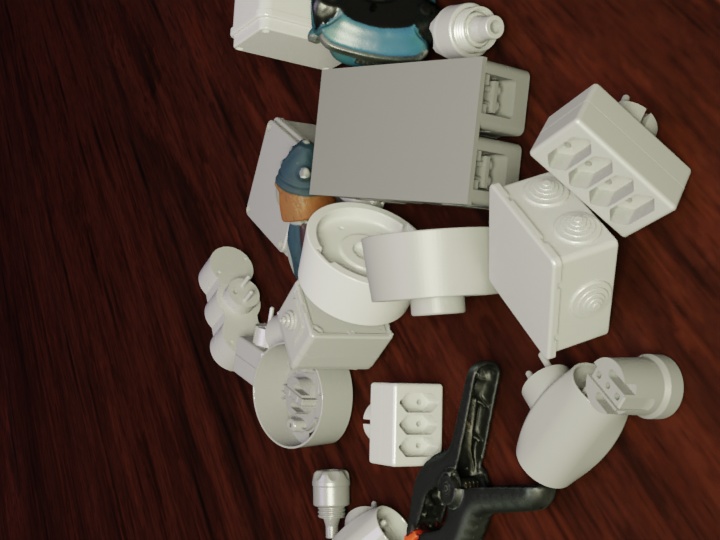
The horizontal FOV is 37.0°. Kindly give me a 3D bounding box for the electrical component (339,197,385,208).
[{"bbox_3d":[0.007,-0.087,0.959,0.048,0.048,0.062,41,112,55],"label":"electrical component"}]

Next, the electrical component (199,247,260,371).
[{"bbox_3d":[-0.134,0.034,1.178,0.073,0.052,0.138,-48,47,46],"label":"electrical component"}]

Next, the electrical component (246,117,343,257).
[{"bbox_3d":[-0.059,-0.081,1.059,0.109,0.056,0.108,45,124,53],"label":"electrical component"}]

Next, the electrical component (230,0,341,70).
[{"bbox_3d":[-0.058,-0.236,1.023,0.078,0.113,0.057,-11,74,59],"label":"electrical component"}]

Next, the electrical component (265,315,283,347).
[{"bbox_3d":[-0.062,0.059,1.058,0.055,0.045,0.045,-27,63,56],"label":"electrical component"}]

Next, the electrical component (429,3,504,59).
[{"bbox_3d":[0.086,-0.186,0.835,0.062,0.043,0.043,11,96,59],"label":"electrical component"}]

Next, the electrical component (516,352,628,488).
[{"bbox_3d":[0.133,0.090,0.716,0.077,0.043,0.079,-63,37,34],"label":"electrical component"}]

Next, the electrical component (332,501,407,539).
[{"bbox_3d":[0.005,0.228,0.914,0.077,0.044,0.079,-44,17,22],"label":"electrical component"}]

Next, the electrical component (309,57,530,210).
[{"bbox_3d":[0.045,-0.105,0.852,0.186,0.060,0.105,8,93,50],"label":"electrical component"}]

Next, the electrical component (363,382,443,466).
[{"bbox_3d":[0.028,0.126,0.890,0.077,0.047,0.065,-8,79,60],"label":"electrical component"}]

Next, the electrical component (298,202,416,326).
[{"bbox_3d":[0.000,0.000,0.901,0.108,0.108,0.060,63,144,42],"label":"electrical component"}]

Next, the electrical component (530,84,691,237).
[{"bbox_3d":[0.162,-0.079,0.669,0.047,0.083,0.075,-36,18,53],"label":"electrical component"}]

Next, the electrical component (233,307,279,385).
[{"bbox_3d":[-0.092,0.077,1.105,0.066,0.047,0.076,23,106,59],"label":"electrical component"}]

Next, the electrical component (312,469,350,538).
[{"bbox_3d":[-0.026,0.214,0.985,0.035,0.035,0.061,-11,78,59],"label":"electrical component"}]

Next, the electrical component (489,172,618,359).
[{"bbox_3d":[0.126,-0.006,0.708,0.099,0.048,0.099,-120,18,-45],"label":"electrical component"}]

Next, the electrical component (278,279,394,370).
[{"bbox_3d":[-0.030,0.051,0.952,0.061,0.096,0.061,-58,40,43],"label":"electrical component"}]

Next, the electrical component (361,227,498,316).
[{"bbox_3d":[0.057,0.003,0.802,0.108,0.108,0.060,-8,85,60],"label":"electrical component"}]

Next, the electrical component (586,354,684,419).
[{"bbox_3d":[0.167,0.071,0.657,0.040,0.046,0.040,-13,75,59],"label":"electrical component"}]

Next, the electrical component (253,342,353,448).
[{"bbox_3d":[-0.052,0.118,1.012,0.099,0.064,0.099,-13,75,59],"label":"electrical component"}]
